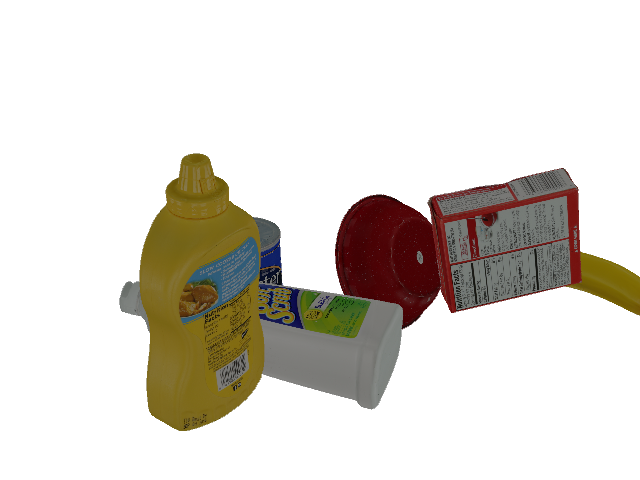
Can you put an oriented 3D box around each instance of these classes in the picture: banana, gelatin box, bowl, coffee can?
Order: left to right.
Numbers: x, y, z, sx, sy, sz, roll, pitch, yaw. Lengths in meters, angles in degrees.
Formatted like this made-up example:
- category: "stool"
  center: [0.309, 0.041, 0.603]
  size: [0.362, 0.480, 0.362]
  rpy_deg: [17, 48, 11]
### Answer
- category: "coffee can"
  center: [-0.098, 0.054, 1.335]
  size: [0.103, 0.140, 0.103]
  rpy_deg: [-2, 25, 1]
- category: "bowl"
  center: [0.094, 0.023, 1.227]
  size: [0.161, 0.162, 0.055]
  rpy_deg: [0, -8, -42]
- category: "gelatin box"
  center: [0.116, 0.000, 0.668]
  size: [0.089, 0.073, 0.030]
  rpy_deg: [-13, 34, 0]
- category: "banana"
  center: [0.247, 0.038, 1.051]
  size: [0.198, 0.037, 0.069]
  rpy_deg: [10, 46, 27]

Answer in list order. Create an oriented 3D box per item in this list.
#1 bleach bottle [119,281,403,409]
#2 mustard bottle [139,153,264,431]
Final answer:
- category: "bleach bottle"
  center: [-0.060, 0.076, 0.936]
  size: [0.251, 0.068, 0.102]
  rpy_deg: [10, 28, 14]
- category: "mustard bottle"
  center: [-0.080, 0.030, 0.725]
  size: [0.058, 0.192, 0.096]
  rpy_deg: [23, 38, 32]
